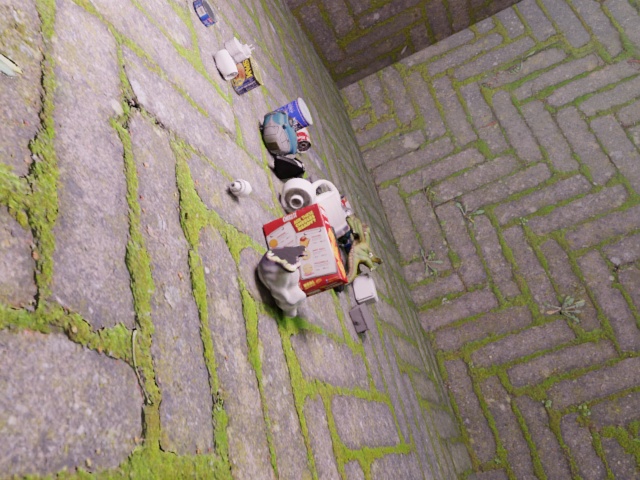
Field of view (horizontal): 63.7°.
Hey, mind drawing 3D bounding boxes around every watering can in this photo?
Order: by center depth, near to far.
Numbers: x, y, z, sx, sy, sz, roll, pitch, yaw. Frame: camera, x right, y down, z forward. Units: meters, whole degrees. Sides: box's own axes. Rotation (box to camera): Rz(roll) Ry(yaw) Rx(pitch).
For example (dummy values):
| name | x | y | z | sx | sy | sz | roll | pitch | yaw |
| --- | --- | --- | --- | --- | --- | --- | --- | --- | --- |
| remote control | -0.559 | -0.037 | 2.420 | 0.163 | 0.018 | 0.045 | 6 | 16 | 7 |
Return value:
| name | x | y | z | sx | sy | sz | roll | pitch | yaw |
| --- | --- | --- | --- | --- | --- | --- | --- | --- | --- |
| watering can | 0.006 | -0.092 | 1.827 | 0.352 | 0.103 | 0.223 | -38 | 108 | -60 |

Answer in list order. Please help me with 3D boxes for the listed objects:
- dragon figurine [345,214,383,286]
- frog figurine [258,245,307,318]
| name | x | y | z | sx | sy | sz | roll | pitch | yaw |
| --- | --- | --- | --- | --- | --- | --- | --- | --- | --- |
| dragon figurine | 0.135 | 0.022 | 1.997 | 0.413 | 0.121 | 0.243 | -22 | 93 | -68 |
| frog figurine | -0.091 | 0.101 | 1.226 | 0.140 | 0.122 | 0.156 | -104 | -158 | -62 |
